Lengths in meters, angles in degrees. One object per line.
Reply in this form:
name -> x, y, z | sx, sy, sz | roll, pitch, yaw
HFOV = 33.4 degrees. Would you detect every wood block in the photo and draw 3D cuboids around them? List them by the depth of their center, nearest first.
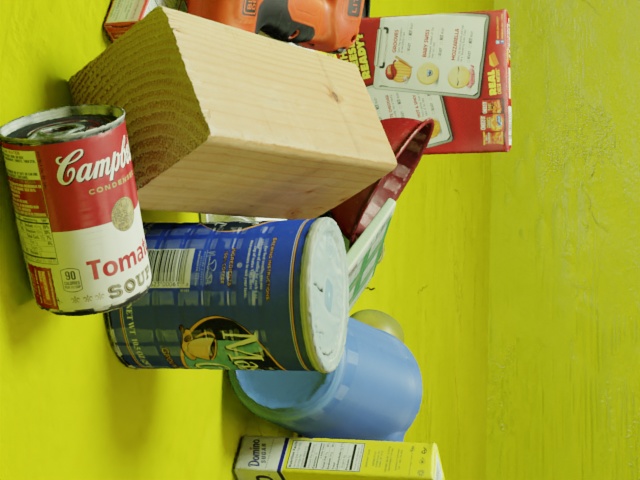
wood block -> -0.049, -0.074, 0.701 | 0.205, 0.090, 0.091 | 3, 62, -55

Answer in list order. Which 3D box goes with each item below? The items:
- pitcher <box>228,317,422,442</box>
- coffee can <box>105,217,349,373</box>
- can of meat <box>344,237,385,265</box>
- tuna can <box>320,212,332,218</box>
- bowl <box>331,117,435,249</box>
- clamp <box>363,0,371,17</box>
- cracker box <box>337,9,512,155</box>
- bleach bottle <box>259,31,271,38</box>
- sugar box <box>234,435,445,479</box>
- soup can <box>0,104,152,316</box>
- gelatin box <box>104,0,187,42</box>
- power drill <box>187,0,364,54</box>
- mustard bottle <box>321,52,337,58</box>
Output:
pitcher -> 0.001, 0.119, 1.003 | 0.242, 0.149, 0.145 | 39, 66, -66
coffee can -> -0.059, 0.037, 0.721 | 0.102, 0.140, 0.103 | -1, 90, -75
can of meat -> 0.039, -0.017, 1.261 | 0.083, 0.057, 0.102 | -6, 95, -73
tuna can -> -0.007, 0.001, 1.128 | 0.086, 0.034, 0.086 | -1, 90, -75
bowl -> 0.054, -0.070, 1.114 | 0.162, 0.055, 0.162 | -55, 169, -16
clamp -> 0.046, -0.270, 1.338 | 0.120, 0.039, 0.171 | 8, 81, -74
cracker box -> 0.116, -0.182, 1.257 | 0.072, 0.214, 0.164 | -26, 114, -75
bleach bottle -> -0.072, -0.119, 0.845 | 0.250, 0.068, 0.102 | -63, 141, -54
sugar box -> 0.020, 0.218, 0.938 | 0.048, 0.176, 0.093 | -77, 159, -47
soup can -> -0.134, -0.017, 0.590 | 0.068, 0.068, 0.102 | -57, 144, -64
gelatin box -> -0.115, -0.155, 0.745 | 0.073, 0.030, 0.089 | 67, 27, -52
power drill -> -0.029, -0.209, 0.783 | 0.187, 0.057, 0.184 | -14, 119, -58
mustard bottle -> -0.023, -0.201, 0.995 | 0.096, 0.058, 0.191 | -71, 145, -60
